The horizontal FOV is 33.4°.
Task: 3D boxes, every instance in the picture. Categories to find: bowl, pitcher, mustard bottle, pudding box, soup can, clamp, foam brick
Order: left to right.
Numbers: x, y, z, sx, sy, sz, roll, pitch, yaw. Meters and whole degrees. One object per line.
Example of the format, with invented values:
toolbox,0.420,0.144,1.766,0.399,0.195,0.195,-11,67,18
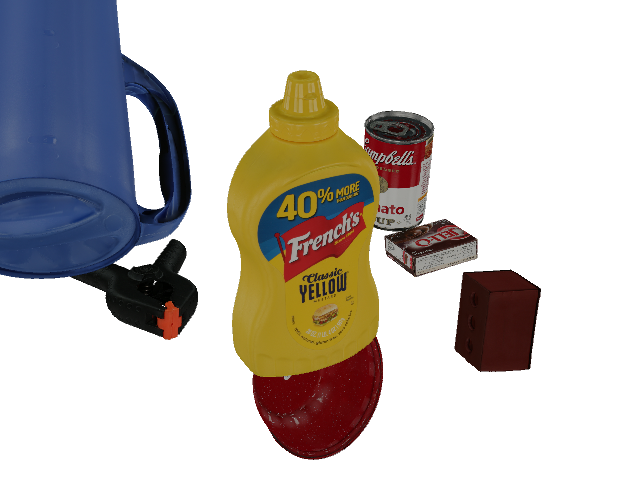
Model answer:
pitcher,-0.191,-0.102,0.778,0.145,0.243,0.149,-17,-31,17
clamp,-0.150,0.038,0.955,0.120,0.039,0.172,-16,31,-30
bowl,-0.017,0.137,1.080,0.162,0.162,0.055,0,-16,41
mustard bottle,-0.009,-0.012,0.656,0.096,0.192,0.058,-14,33,-23
soup can,0.074,-0.069,1.062,0.068,0.102,0.068,2,32,-1
pudding box,0.166,0.010,1.604,0.113,0.039,0.090,-18,27,-20
foam brick,0.155,0.070,0.941,0.051,0.078,0.053,-3,19,-20
